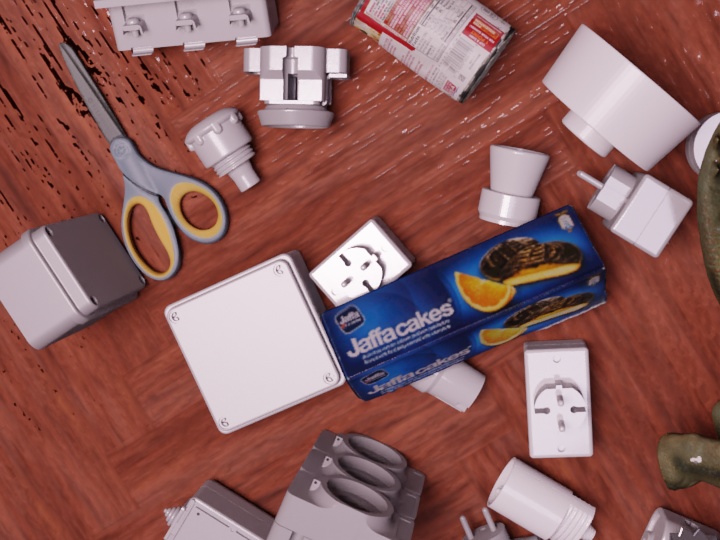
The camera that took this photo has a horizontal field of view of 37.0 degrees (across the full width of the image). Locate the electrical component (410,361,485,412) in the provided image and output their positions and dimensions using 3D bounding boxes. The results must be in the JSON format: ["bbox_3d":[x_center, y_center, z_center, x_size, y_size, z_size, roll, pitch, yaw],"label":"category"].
[{"bbox_3d":[0.068,0.083,0.827,0.046,0.040,0.040,32,100,-3],"label":"electrical component"}]

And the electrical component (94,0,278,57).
[{"bbox_3d":[-0.125,-0.201,0.803,0.121,0.078,0.063,-4,118,8],"label":"electrical component"}]

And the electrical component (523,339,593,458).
[{"bbox_3d":[0.148,0.100,0.800,0.047,0.076,0.083,-3,97,8],"label":"electrical component"}]

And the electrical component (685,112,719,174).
[{"bbox_3d":[0.277,-0.046,0.766,0.052,0.074,0.138,-18,94,9],"label":"electrical component"}]

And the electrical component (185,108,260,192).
[{"bbox_3d":[-0.101,-0.090,0.825,0.048,0.048,0.062,-31,99,10],"label":"electrical component"}]

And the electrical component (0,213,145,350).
[{"bbox_3d":[-0.221,0.005,0.817,0.057,0.113,0.078,-32,92,13],"label":"electrical component"}]

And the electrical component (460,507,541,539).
[{"bbox_3d":[0.103,0.223,0.837,0.077,0.043,0.079,-23,94,9],"label":"electrical component"}]

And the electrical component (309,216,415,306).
[{"bbox_3d":[0.000,0.000,0.806,0.066,0.077,0.047,-41,90,10],"label":"electrical component"}]

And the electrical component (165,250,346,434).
[{"bbox_3d":[-0.077,0.054,0.833,0.109,0.056,0.108,-24,93,9],"label":"electrical component"}]

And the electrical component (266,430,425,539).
[{"bbox_3d":[-0.007,0.175,0.791,0.089,0.150,0.061,24,101,4],"label":"electrical component"}]

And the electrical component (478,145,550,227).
[{"bbox_3d":[0.114,-0.062,0.800,0.045,0.045,0.055,11,100,6],"label":"electrical component"}]

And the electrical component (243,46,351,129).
[{"bbox_3d":[-0.047,-0.136,0.806,0.078,0.058,0.057,2,95,7],"label":"electrical component"}]

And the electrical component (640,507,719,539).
[{"bbox_3d":[0.239,0.238,0.816,0.059,0.054,0.095,22,99,4],"label":"electrical component"}]

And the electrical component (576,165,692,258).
[{"bbox_3d":[0.191,-0.051,0.781,0.077,0.066,0.047,32,100,3],"label":"electrical component"}]

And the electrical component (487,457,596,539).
[{"bbox_3d":[0.144,0.183,0.827,0.081,0.043,0.043,30,100,3],"label":"electrical component"}]

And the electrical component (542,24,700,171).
[{"bbox_3d":[0.177,-0.115,0.757,0.108,0.108,0.060,41,106,1],"label":"electrical component"}]

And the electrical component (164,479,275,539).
[{"bbox_3d":[-0.112,0.213,0.854,0.096,0.061,0.061,31,100,3],"label":"electrical component"}]
